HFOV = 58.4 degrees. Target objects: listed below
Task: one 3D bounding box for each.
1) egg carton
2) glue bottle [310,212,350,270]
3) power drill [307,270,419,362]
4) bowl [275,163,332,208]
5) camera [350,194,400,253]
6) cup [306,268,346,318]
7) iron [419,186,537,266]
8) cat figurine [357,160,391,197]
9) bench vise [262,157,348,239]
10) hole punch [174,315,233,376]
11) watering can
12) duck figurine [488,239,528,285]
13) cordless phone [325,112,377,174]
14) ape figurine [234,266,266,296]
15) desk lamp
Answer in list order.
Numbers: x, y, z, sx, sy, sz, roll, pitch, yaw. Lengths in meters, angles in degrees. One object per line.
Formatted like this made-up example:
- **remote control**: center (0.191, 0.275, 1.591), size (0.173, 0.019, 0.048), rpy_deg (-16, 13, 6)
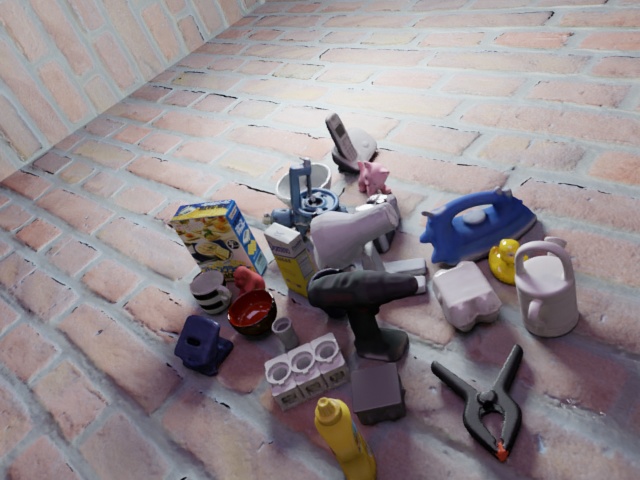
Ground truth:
- **egg carton**: center (0.285, 0.108, 1.131), size (0.107, 0.070, 0.150), rpy_deg (-22, 37, 2)
- **glue bottle**: center (0.012, 0.005, 1.312), size (0.078, 0.173, 0.037), rpy_deg (-27, 38, -5)
- **power drill**: center (0.097, 0.136, 1.081), size (0.228, 0.209, 0.076), rpy_deg (1, 44, 29)
- **bowl**: center (-0.037, -0.137, 1.589), size (0.167, 0.075, 0.167), rpy_deg (-14, 38, 12)
- **camera**: center (0.109, -0.049, 1.385), size (0.136, 0.101, 0.143), rpy_deg (0, 43, 28)
- **cup**: center (0.037, 0.125, 1.219), size (0.117, 0.095, 0.092), rpy_deg (19, 54, 41)
- **iron**: center (0.339, -0.050, 1.233), size (0.258, 0.142, 0.118), rpy_deg (-22, 37, 2)
- **cat figurine**: center (0.137, -0.169, 1.501), size (0.067, 0.118, 0.127), rpy_deg (-32, 38, -10)
- **bench vise**: center (-0.050, -0.090, 1.420), size (0.207, 0.220, 0.121), rpy_deg (-27, 38, -5)
- **hole punch**: center (-0.261, 0.229, 1.253), size (0.108, 0.091, 0.101), rpy_deg (8, 48, 35)
- **watering can**: center (0.398, 0.069, 1.016), size (0.100, 0.194, 0.173), rpy_deg (-10, 40, 17)
- **duck figurine**: center (0.382, 0.034, 1.155), size (0.077, 0.086, 0.104), rpy_deg (-33, 38, -12)
- **cordless phone**: center (0.082, -0.297, 1.627), size (0.093, 0.185, 0.148), rpy_deg (6, 46, 33)
- **ape figurine**: center (-0.175, 0.099, 1.364), size (0.076, 0.092, 0.077), rpy_deg (-25, 37, -1)
- **desk lamp**: center (0.105, 0.019, 1.213), size (0.202, 0.214, 0.118), rpy_deg (-10, 40, 17)
